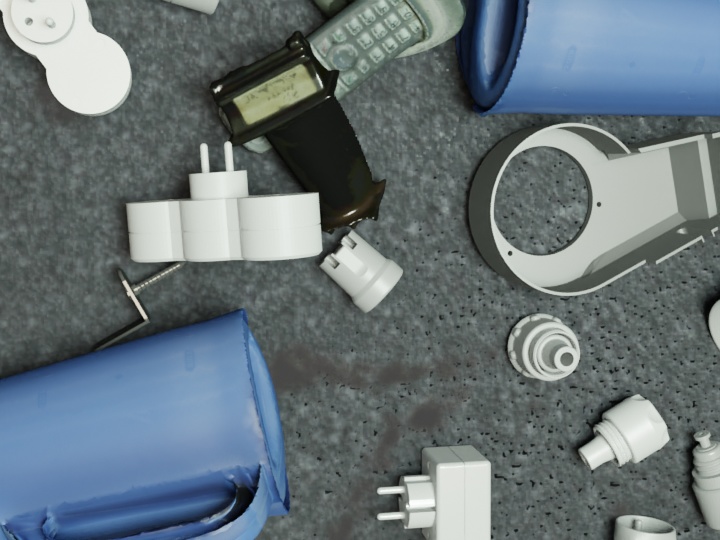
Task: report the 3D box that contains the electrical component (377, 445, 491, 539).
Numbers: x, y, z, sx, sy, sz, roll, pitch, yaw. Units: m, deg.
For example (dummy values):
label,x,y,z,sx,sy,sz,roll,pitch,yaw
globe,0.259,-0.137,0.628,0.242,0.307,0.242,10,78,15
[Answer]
label,x,y,z,sx,sy,sz,roll,pitch,yaw
electrical component,0.050,0.164,0.764,0.077,0.047,0.065,-1,96,-10

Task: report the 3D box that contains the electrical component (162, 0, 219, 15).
label,x,y,z,sx,sy,sz,roll,pitch,yaw
electrical component,-0.110,-0.197,0.696,0.047,0.055,0.055,18,92,-15

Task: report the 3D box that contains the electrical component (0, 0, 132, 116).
label,x,y,z,sx,sy,sz,roll,pitch,yaw
electrical component,-0.197,-0.159,0.673,0.052,0.074,0.138,-37,101,-5

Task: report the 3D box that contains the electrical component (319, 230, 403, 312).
label,x,y,z,sx,sy,sz,roll,pitch,yaw
electrical component,0.000,0.000,0.744,0.046,0.040,0.040,42,87,-5

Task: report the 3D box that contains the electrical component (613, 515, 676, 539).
label,x,y,z,sx,sy,sz,roll,pitch,yaw
electrical component,0.226,0.228,0.805,0.079,0.043,0.077,4,95,-12

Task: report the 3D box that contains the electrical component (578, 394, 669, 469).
label,x,y,z,sx,sy,sz,roll,pitch,yaw
electrical component,0.191,0.123,0.789,0.062,0.043,0.043,-31,100,-5

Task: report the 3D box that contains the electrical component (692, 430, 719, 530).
label,x,y,z,sx,sy,sz,roll,pitch,yaw
electrical component,0.270,0.158,0.808,0.040,0.040,0.078,-24,99,-7

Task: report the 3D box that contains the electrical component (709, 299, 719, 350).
label,x,y,z,sx,sy,sz,roll,pitch,yaw
electrical component,0.311,0.042,0.778,0.064,0.099,0.099,-42,101,-10

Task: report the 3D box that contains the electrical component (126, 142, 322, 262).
label,x,y,z,sx,sy,sz,roll,pitch,yaw
electrical component,-0.090,-0.045,0.688,0.138,0.052,0.073,-1,97,28

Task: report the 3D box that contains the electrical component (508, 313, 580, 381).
label,x,y,z,sx,sy,sz,roll,pitch,yaw
electrical component,0.135,0.058,0.762,0.048,0.062,0.048,-1,96,-10
